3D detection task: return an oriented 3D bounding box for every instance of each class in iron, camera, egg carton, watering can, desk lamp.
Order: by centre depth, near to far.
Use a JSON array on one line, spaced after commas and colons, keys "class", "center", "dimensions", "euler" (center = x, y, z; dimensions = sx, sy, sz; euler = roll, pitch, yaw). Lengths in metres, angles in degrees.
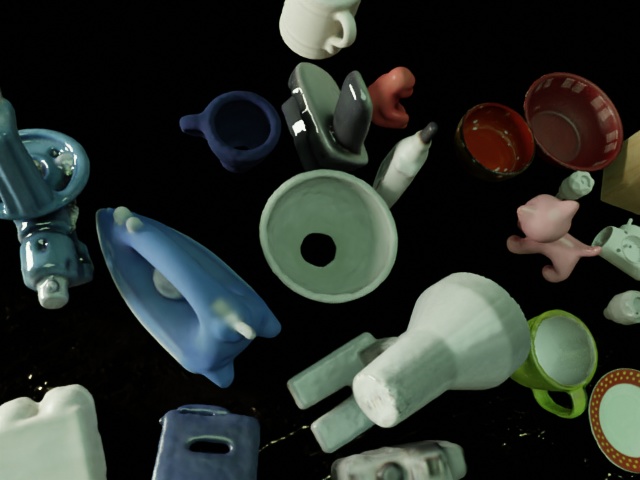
[{"class": "egg carton", "center": [-0.270, 0.228, 0.571], "dimensions": [0.107, 0.069, 0.150], "euler": [-14, 76, -17]}, {"class": "desk lamp", "center": [0.089, 0.137, 0.605], "dimensions": [0.203, 0.213, 0.118], "euler": [-29, 81, -20]}, {"class": "camera", "center": [0.097, 0.294, 0.617], "dimensions": [0.143, 0.100, 0.137], "euler": [-5, 74, -14]}, {"class": "iron", "center": [-0.160, 0.036, 0.620], "dimensions": [0.258, 0.141, 0.119], "euler": [43, 69, 3]}, {"class": "watering can", "center": [0.004, -0.341, 0.751], "dimensions": [0.173, 0.194, 0.101], "euler": [45, 69, 4]}]

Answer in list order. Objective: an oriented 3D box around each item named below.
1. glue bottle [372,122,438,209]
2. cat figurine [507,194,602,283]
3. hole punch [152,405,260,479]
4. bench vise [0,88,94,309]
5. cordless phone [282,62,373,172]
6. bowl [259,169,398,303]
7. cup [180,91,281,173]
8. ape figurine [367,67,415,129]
[{"class": "glue bottle", "center": [0.107, -0.098, 0.707], "dimensions": [0.037, 0.173, 0.078], "euler": [23, 69, -4]}, {"class": "cat figurine", "center": [0.308, -0.011, 0.755], "dimensions": [0.128, 0.117, 0.067], "euler": [35, 68, 0]}, {"class": "hole punch", "center": [-0.119, 0.224, 0.595], "dimensions": [0.109, 0.091, 0.101], "euler": [8, 71, -10]}, {"class": "bench vise", "center": [-0.279, -0.046, 0.576], "dimensions": [0.122, 0.219, 0.207], "euler": [-32, 82, -20]}, {"class": "cordless phone", "center": [0.021, -0.173, 0.705], "dimensions": [0.094, 0.185, 0.147], "euler": [-20, 78, -18]}, {"class": "bowl", "center": [0.006, 0.003, 0.704], "dimensions": [0.167, 0.074, 0.167], "euler": [4, 72, -12]}, {"class": "cup", "center": [-0.112, -0.123, 0.707], "dimensions": [0.118, 0.095, 0.091], "euler": [1, 72, -12]}, {"class": "ape figurine", "center": [0.101, -0.200, 0.782], "dimensions": [0.076, 0.092, 0.078], "euler": [17, 70, -7]}]
